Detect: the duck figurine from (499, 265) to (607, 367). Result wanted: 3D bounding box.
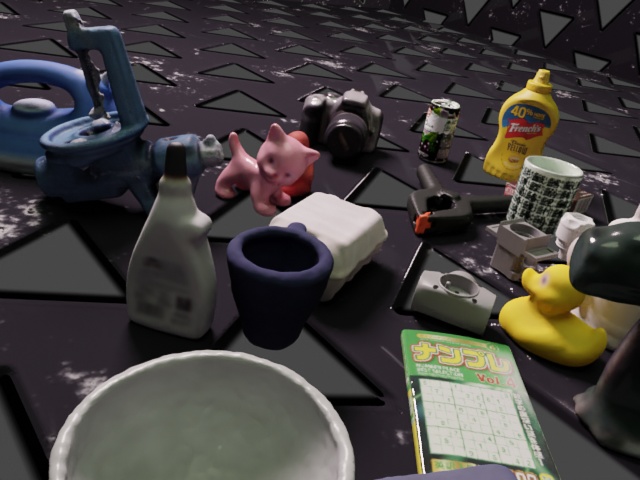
[{"bbox_3d":[0.240,0.069,0.574,0.104,0.086,0.078,32,35,34],"label":"duck figurine"}]

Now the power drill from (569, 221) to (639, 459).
[{"bbox_3d":[0.300,0.078,0.446,0.229,0.208,0.076,15,29,9],"label":"power drill"}]

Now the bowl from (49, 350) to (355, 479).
[{"bbox_3d":[-0.066,0.146,0.339,0.167,0.075,0.167,8,28,-4],"label":"bowl"}]

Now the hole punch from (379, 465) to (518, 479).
[{"bbox_3d":[0.060,0.179,0.304,0.101,0.091,0.108,10,28,-1],"label":"hole punch"}]

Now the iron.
[{"bbox_3d":[-0.376,-0.170,0.739,0.258,0.141,0.118,6,29,-9],"label":"iron"}]

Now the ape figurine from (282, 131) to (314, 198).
[{"bbox_3d":[-0.038,-0.106,0.791,0.076,0.092,0.077,-19,40,-42],"label":"ape figurine"}]

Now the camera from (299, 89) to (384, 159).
[{"bbox_3d":[0.034,-0.200,0.978,0.143,0.101,0.137,12,28,3],"label":"camera"}]

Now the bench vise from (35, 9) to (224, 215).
[{"bbox_3d":[-0.218,-0.141,0.658,0.208,0.220,0.121,-1,30,-21],"label":"bench vise"}]

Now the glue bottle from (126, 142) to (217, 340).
[{"bbox_3d":[-0.122,0.001,0.481,0.078,0.173,0.037,15,29,8],"label":"glue bottle"}]

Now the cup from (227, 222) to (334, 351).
[{"bbox_3d":[-0.037,0.042,0.518,0.091,0.095,0.118,13,28,5],"label":"cup"}]

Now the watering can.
[{"bbox_3d":[0.351,0.016,0.593,0.173,0.194,0.100,-1,30,-20],"label":"watering can"}]

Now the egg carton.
[{"bbox_3d":[0.006,0.002,0.632,0.107,0.069,0.151,21,30,19],"label":"egg carton"}]

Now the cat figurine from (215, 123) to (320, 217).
[{"bbox_3d":[-0.069,-0.100,0.742,0.127,0.118,0.067,22,30,20],"label":"cat figurine"}]
